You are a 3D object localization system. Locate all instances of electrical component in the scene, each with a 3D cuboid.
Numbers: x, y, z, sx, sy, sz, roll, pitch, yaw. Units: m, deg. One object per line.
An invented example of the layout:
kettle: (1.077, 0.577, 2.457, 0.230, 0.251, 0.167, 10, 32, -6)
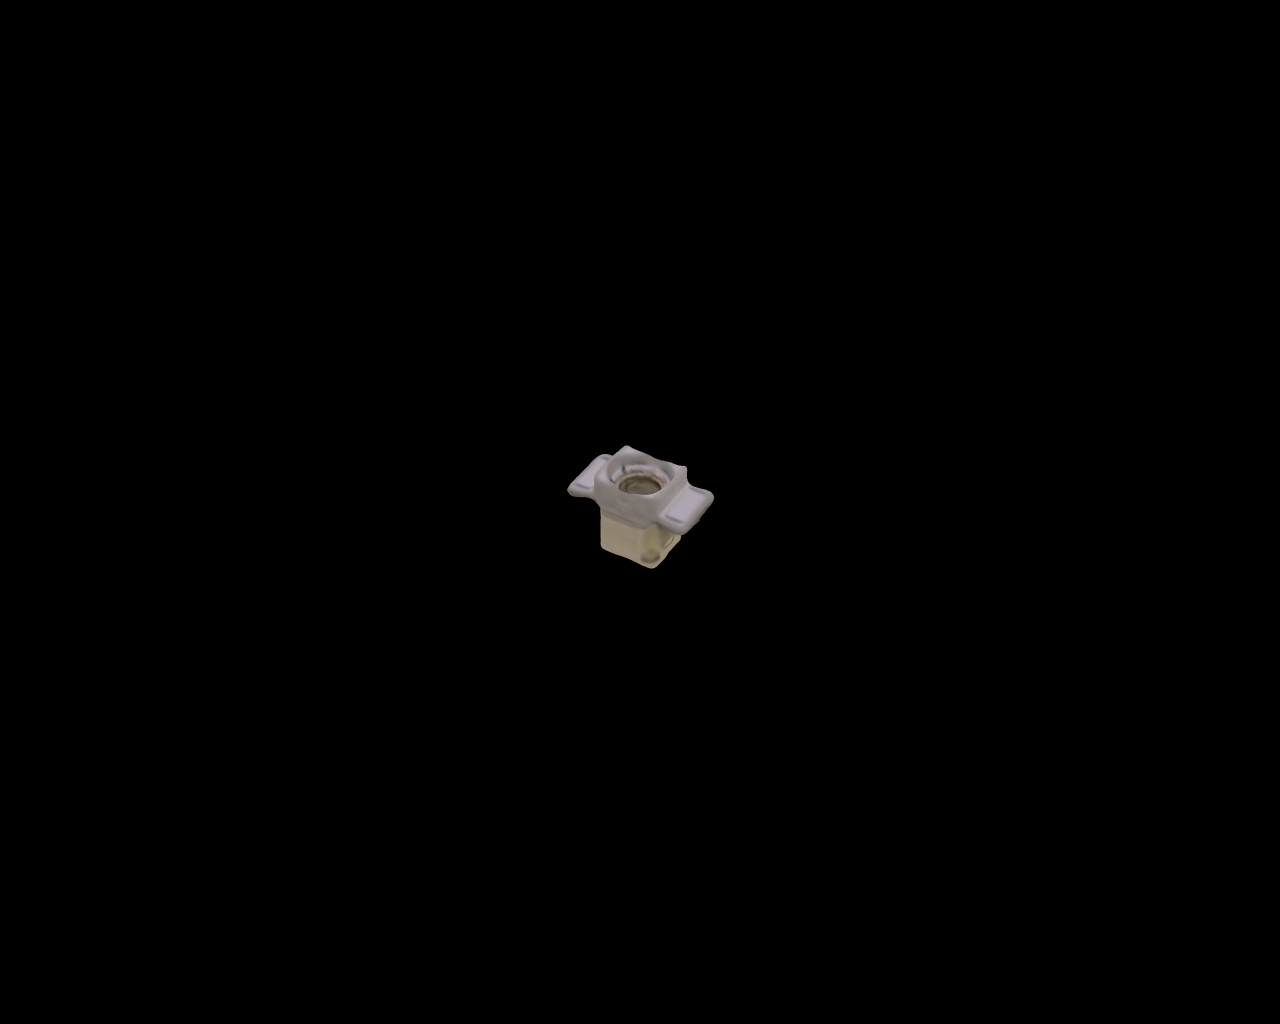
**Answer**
electrical component: (0.001, -0.003, 0.650, 0.081, 0.063, 0.042, 22, 45, 23)
